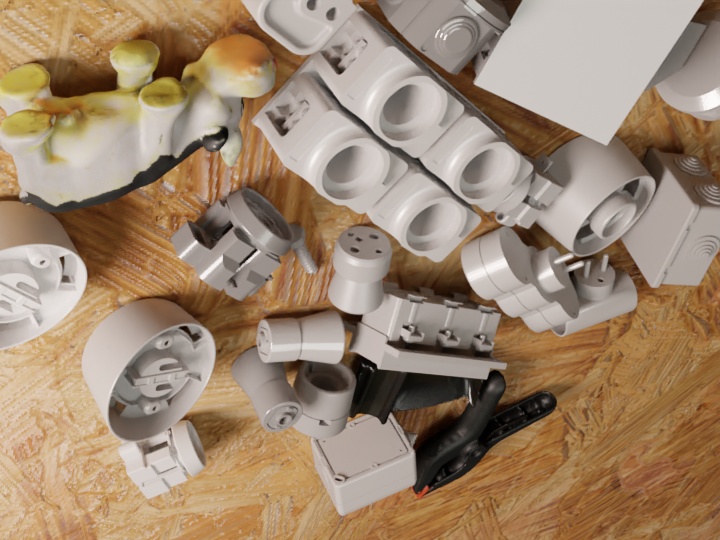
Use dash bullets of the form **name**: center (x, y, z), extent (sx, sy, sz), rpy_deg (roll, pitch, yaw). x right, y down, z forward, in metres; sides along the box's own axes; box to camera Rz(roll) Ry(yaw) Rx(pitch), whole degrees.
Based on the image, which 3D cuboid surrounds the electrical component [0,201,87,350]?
- **electrical component**: center (-0.226, 0.007, 0.685), extent (0.099, 0.064, 0.099), rpy_deg (-17, 137, -17)

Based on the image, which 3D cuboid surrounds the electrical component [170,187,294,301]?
- **electrical component**: center (-0.084, -0.020, 0.754), extent (0.057, 0.058, 0.078), rpy_deg (-42, 138, 15)

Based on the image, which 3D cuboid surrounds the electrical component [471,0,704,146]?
- **electrical component**: center (0.163, -0.192, 0.710), extent (0.105, 0.060, 0.186), rpy_deg (22, 119, -15)

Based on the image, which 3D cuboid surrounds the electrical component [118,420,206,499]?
- **electrical component**: center (-0.160, 0.153, 0.884), extent (0.055, 0.048, 0.066), rpy_deg (-22, 139, -1)

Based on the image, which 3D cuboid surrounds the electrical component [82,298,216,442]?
- **electrical component**: center (-0.153, 0.072, 0.790), extent (0.099, 0.064, 0.099), rpy_deg (-22, 132, -27)

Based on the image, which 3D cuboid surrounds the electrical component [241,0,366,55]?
- **electrical component**: center (-0.027, -0.183, 0.629), extent (0.095, 0.059, 0.054), rpy_deg (-45, 138, 14)

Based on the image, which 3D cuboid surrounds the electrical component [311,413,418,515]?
- **electrical component**: center (0.010, 0.177, 1.001), extent (0.096, 0.061, 0.061), rpy_deg (-21, 138, -14)

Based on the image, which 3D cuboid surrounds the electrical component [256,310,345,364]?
- **electrical component**: center (-0.050, 0.055, 0.862), extent (0.065, 0.044, 0.044), rpy_deg (-2, 131, -24)

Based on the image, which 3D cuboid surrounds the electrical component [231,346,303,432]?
- **electrical component**: center (-0.073, 0.098, 0.869), extent (0.044, 0.065, 0.044), rpy_deg (-17, 137, -17)

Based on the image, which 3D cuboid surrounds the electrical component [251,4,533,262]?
- **electrical component**: center (0.031, -0.086, 0.760), extent (0.105, 0.060, 0.186), rpy_deg (-45, 138, 14)

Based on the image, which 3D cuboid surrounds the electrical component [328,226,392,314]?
- **electrical component**: center (0.000, 0.000, 0.836), extent (0.045, 0.045, 0.055), rpy_deg (-11, 134, -23)

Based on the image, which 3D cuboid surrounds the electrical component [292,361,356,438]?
- **electrical component**: center (-0.032, 0.106, 0.913), extent (0.055, 0.055, 0.047), rpy_deg (-4, 128, -29)

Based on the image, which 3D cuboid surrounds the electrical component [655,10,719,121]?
- **electrical component**: center (0.273, -0.155, 0.831), extent (0.051, 0.080, 0.080), rpy_deg (15, 121, -47)

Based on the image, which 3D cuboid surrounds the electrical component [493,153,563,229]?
- **electrical component**: center (0.122, -0.066, 0.849), extent (0.055, 0.048, 0.066), rpy_deg (15, 121, -49)

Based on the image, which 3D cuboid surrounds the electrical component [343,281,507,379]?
- **electrical component**: center (0.058, 0.051, 0.901), extent (0.121, 0.079, 0.063), rpy_deg (10, 100, -38)

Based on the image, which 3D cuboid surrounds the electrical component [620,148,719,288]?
- **electrical component**: center (0.271, -0.044, 0.924), extent (0.048, 0.099, 0.099), rpy_deg (3, 129, -18)

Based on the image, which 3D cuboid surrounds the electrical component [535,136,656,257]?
- **electrical component**: center (0.196, -0.061, 0.903), extent (0.099, 0.064, 0.099), rpy_deg (-29, 150, -18)

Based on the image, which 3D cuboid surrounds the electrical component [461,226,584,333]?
- **electrical component**: center (0.153, 0.004, 0.911), extent (0.074, 0.052, 0.138), rpy_deg (-24, 145, 29)

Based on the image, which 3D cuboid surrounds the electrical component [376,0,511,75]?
- **electrical component**: center (0.052, -0.167, 0.680), extent (0.080, 0.080, 0.051), rpy_deg (23, 119, -44)

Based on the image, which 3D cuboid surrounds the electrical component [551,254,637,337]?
- **electrical component**: center (0.213, 0.017, 0.987), extent (0.077, 0.043, 0.079), rpy_deg (-18, 137, -16)
